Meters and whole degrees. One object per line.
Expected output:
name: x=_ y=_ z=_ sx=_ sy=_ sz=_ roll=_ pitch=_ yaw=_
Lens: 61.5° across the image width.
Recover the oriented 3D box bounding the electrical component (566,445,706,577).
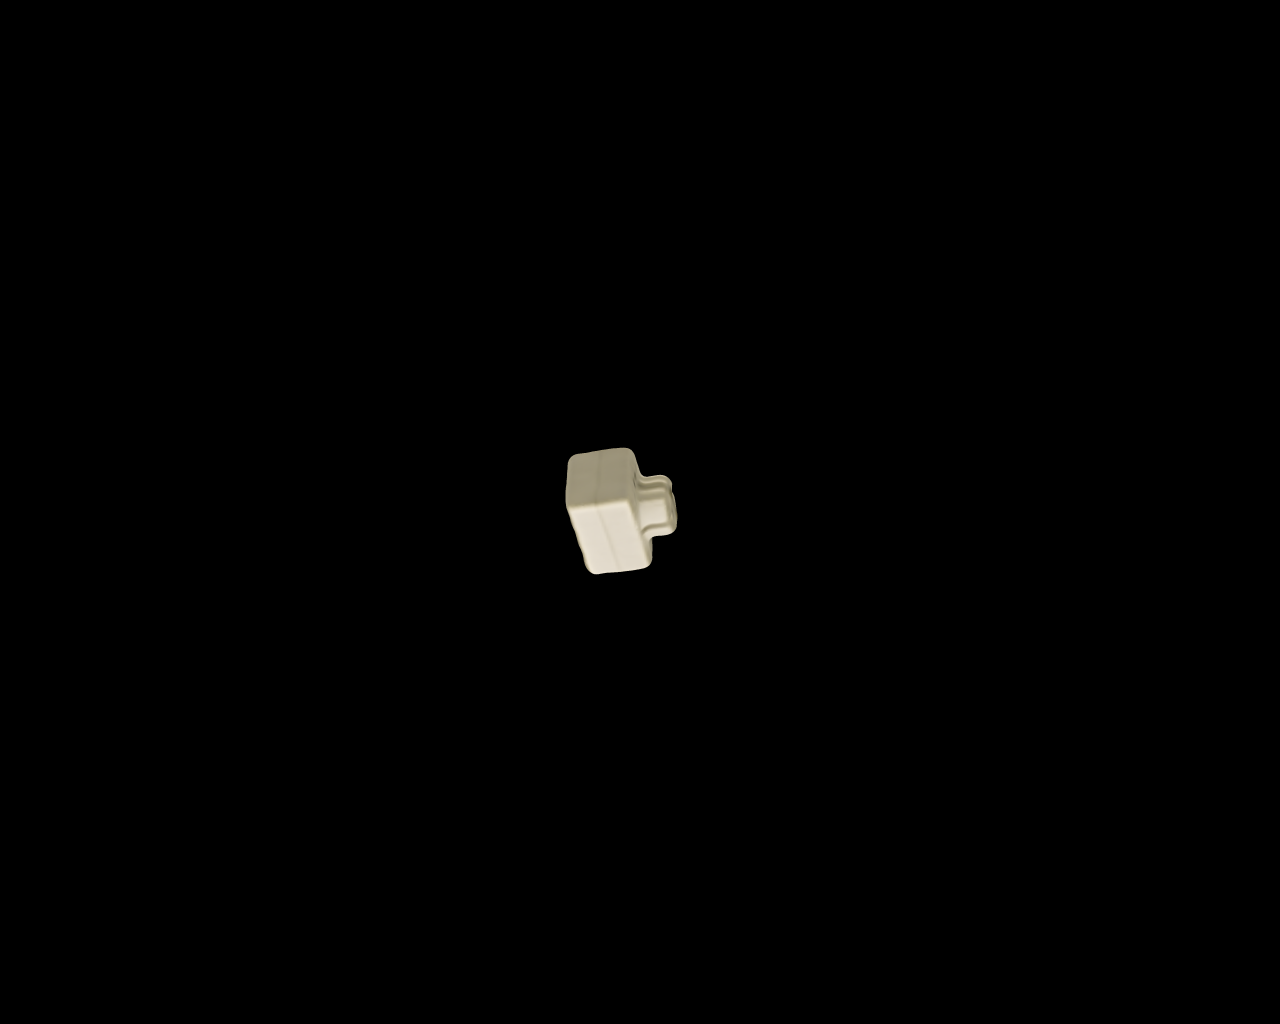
electrical component: x=0.001 y=-0.003 z=0.650 sx=0.077 sy=0.047 sz=0.065 roll=-8 pitch=-43 yaw=9
